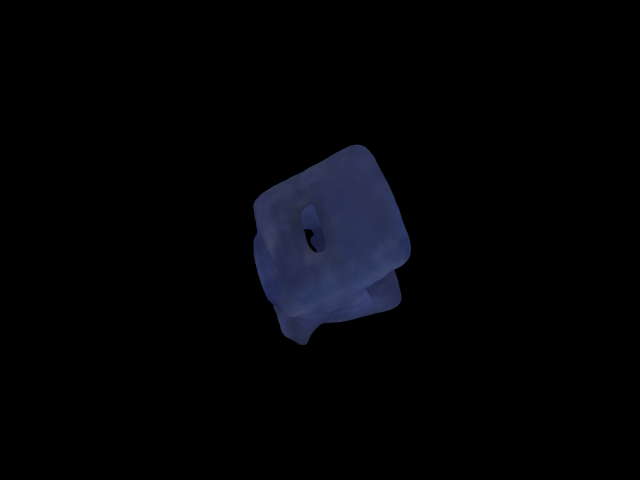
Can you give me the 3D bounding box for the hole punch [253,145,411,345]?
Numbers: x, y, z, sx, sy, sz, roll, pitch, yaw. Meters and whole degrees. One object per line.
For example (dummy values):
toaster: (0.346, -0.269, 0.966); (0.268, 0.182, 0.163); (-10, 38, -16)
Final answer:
hole punch: (0.004, 0.001, 0.400); (0.101, 0.091, 0.108); (-14, 57, -9)
